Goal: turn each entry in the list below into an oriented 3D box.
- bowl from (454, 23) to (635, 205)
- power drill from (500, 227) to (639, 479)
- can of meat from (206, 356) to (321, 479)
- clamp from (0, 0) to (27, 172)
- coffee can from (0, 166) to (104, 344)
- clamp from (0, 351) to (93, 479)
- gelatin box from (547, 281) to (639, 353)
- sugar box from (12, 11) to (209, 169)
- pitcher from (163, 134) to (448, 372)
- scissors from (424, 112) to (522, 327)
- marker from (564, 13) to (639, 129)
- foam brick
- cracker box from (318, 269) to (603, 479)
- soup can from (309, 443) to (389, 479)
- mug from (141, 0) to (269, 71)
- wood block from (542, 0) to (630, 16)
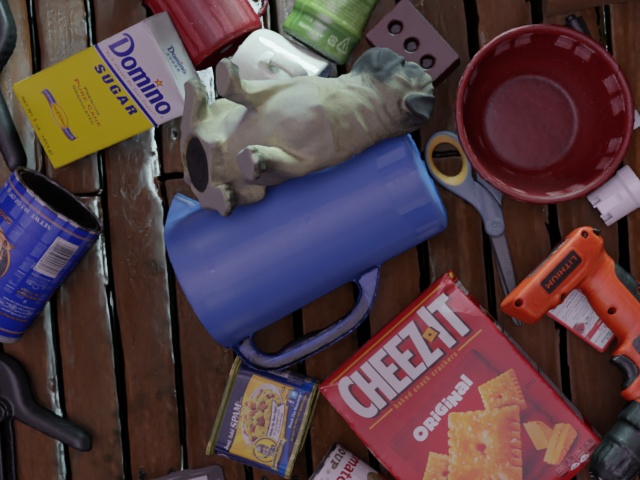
[{"bbox_3d":[0.197,-0.110,0.964,0.162,0.055,0.162,0,88,-3],"label":"bowl"},{"bbox_3d":[0.249,0.096,0.923,0.187,0.057,0.184,44,80,3],"label":"power drill"},{"bbox_3d":[-0.052,0.168,1.020,0.084,0.057,0.102,18,94,7],"label":"can of meat"},{"bbox_3d":[-0.367,-0.173,1.075,0.164,0.036,0.210,4,89,10],"label":"clamp"},{"bbox_3d":[-0.292,0.015,1.033,0.103,0.102,0.140,39,96,7],"label":"coffee can"},{"bbox_3d":[-0.305,0.171,1.070,0.120,0.039,0.171,-27,87,7],"label":"clamp"},{"bbox_3d":[0.244,0.049,0.981,0.089,0.030,0.073,35,95,6],"label":"gelatin box"},{"bbox_3d":[-0.199,-0.139,1.007,0.177,0.048,0.093,-18,105,33],"label":"sugar box"},{"bbox_3d":[-0.006,0.001,0.977,0.243,0.149,0.145,-25,44,6],"label":"pitcher"},{"bbox_3d":[0.144,-0.021,1.003,0.096,0.016,0.202,2,90,7],"label":"scissors"},{"bbox_3d":[0.259,-0.154,0.980,0.020,0.020,0.121,-30,86,9],"label":"marker"},{"bbox_3d":[0.087,-0.177,0.992,0.053,0.051,0.078,-43,84,7],"label":"foam brick"},{"bbox_3d":[0.129,0.160,0.981,0.164,0.072,0.214,-43,84,7],"label":"cracker box"},{"bbox_3d":[0.037,0.246,1.000,0.102,0.068,0.068,34,96,7],"label":"soup can"},{"bbox_3d":[-0.099,-0.219,1.012,0.117,0.093,0.081,-33,91,-28],"label":"mug"},{"bbox_3d":[0.296,-0.265,0.937,0.206,0.090,0.090,-9,90,9],"label":"wood block"}]
